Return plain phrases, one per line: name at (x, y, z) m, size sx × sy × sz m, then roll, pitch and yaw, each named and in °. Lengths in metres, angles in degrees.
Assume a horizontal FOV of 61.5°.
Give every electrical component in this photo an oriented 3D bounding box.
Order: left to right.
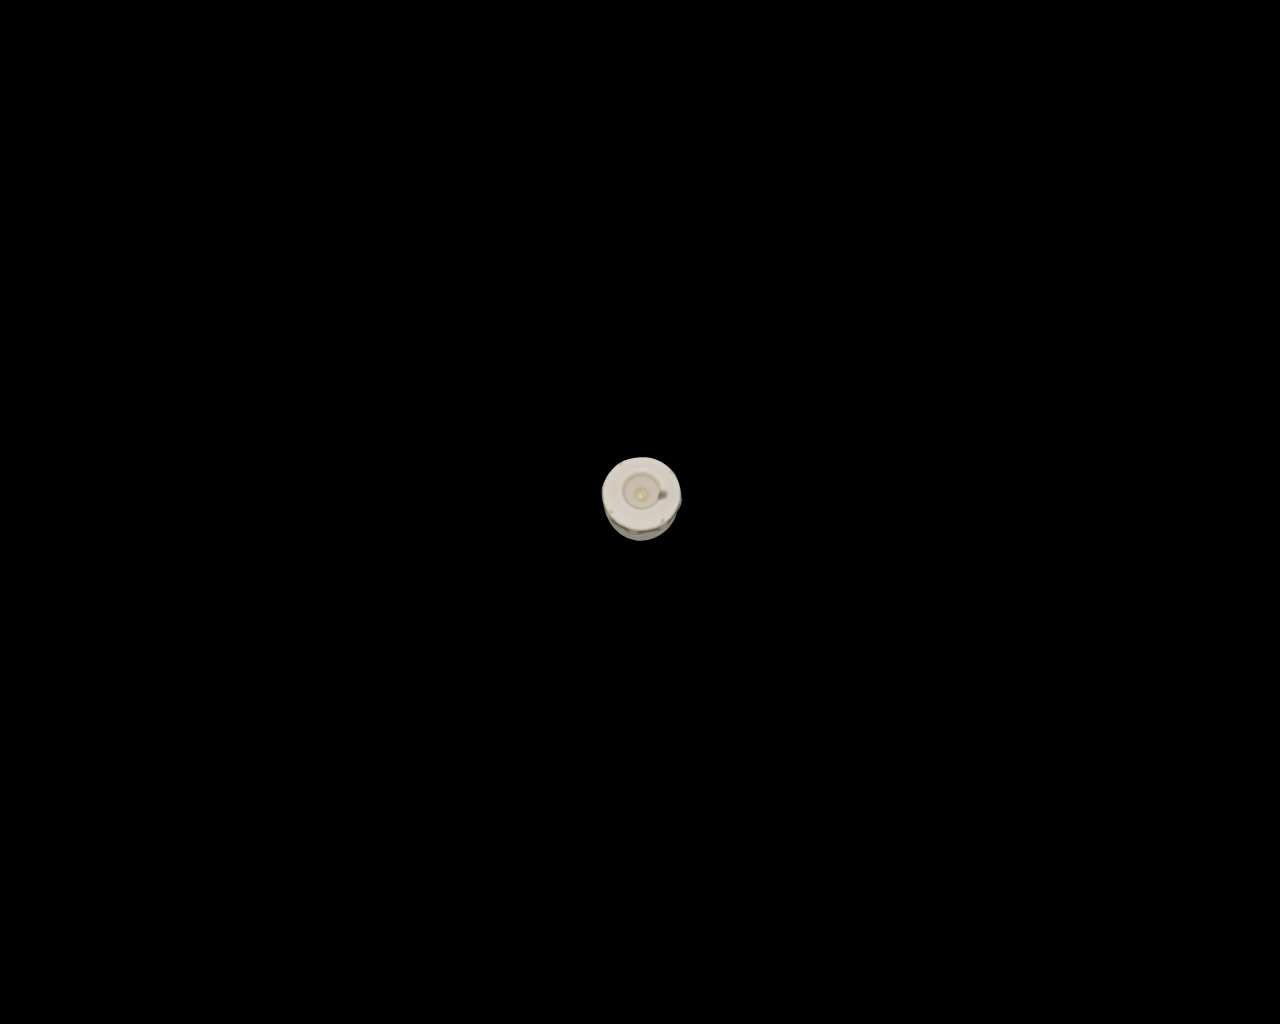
electrical component at (0.001, -0.003, 0.650) m, size 0.048 × 0.048 × 0.062 m, roll 0°, pitch -19°, yaw 0°
